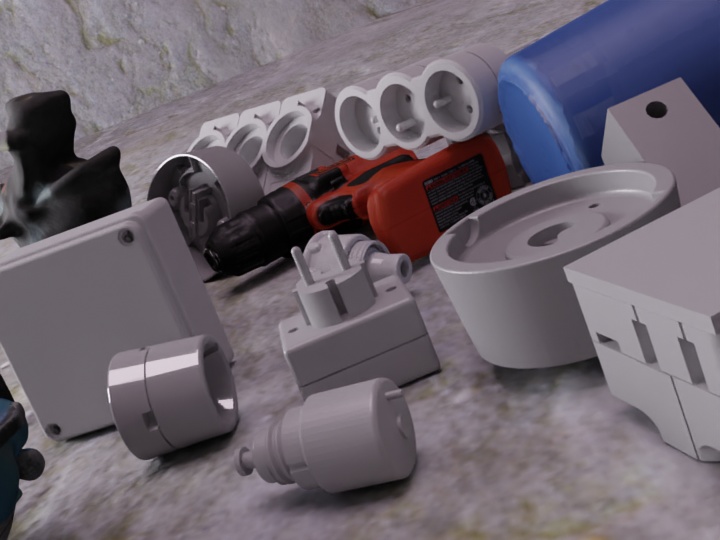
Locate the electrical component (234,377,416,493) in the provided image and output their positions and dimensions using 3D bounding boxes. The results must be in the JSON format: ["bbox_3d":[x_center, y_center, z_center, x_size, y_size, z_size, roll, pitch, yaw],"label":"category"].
[{"bbox_3d":[-0.014,0.069,0.429,0.078,0.040,0.040,-16,17,21],"label":"electrical component"}]

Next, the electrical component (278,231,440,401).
[{"bbox_3d":[-0.008,0.020,0.515,0.066,0.076,0.047,-23,16,-2],"label":"electrical component"}]

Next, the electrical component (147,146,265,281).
[{"bbox_3d":[-0.121,-0.046,0.847,0.064,0.099,0.099,-28,16,-39],"label":"electrical component"}]

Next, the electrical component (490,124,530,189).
[{"bbox_3d":[0.116,-0.095,0.755,0.078,0.057,0.058,-13,18,29],"label":"electrical component"}]

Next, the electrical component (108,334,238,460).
[{"bbox_3d":[-0.091,0.062,0.533,0.047,0.055,0.055,-16,17,9],"label":"electrical component"}]

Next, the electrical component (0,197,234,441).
[{"bbox_3d":[-0.143,0.028,0.610,0.109,0.108,0.056,-18,14,13],"label":"electrical component"}]

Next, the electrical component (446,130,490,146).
[{"bbox_3d":[0.090,-0.111,0.829,0.081,0.063,0.042,-27,18,-15],"label":"electrical component"}]

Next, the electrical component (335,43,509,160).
[{"bbox_3d":[0.053,-0.114,0.705,0.074,0.052,0.138,-29,15,-36],"label":"electrical component"}]

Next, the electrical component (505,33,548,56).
[{"bbox_3d":[0.145,-0.158,0.920,0.113,0.057,0.078,-28,17,-19],"label":"electrical component"}]

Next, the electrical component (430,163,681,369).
[{"bbox_3d":[0.091,0.003,0.466,0.108,0.060,0.108,-20,16,6],"label":"electrical component"}]

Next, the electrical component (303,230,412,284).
[{"bbox_3d":[0.000,0.000,0.629,0.062,0.048,0.048,-1,25,34],"label":"electrical component"}]

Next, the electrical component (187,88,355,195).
[{"bbox_3d":[-0.076,-0.089,0.903,0.150,0.062,0.089,-8,63,40],"label":"electrical component"}]

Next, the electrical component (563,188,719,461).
[{"bbox_3d":[0.163,0.002,0.372,0.150,0.061,0.089,-26,16,-12],"label":"electrical component"}]
